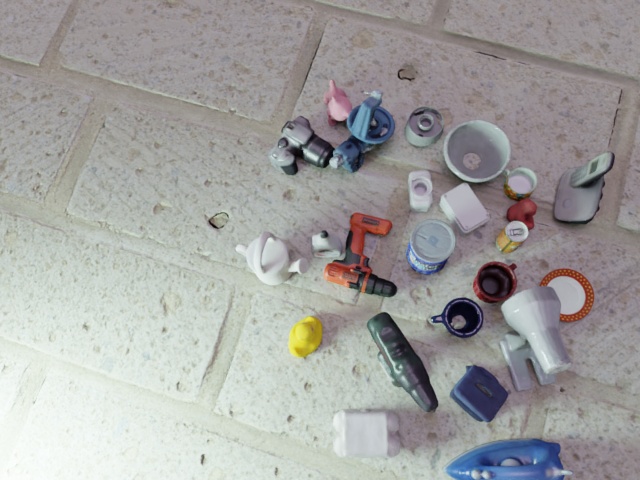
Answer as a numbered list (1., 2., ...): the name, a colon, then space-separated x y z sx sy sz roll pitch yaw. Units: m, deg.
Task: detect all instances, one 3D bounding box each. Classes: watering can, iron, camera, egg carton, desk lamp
1. watering can: -0.114 0.039 1.348 0.172 0.194 0.101 -5 74 3
2. iron: 0.399 0.493 1.217 0.258 0.141 0.118 -5 74 3
3. camera: -0.041 -0.232 1.465 0.136 0.101 0.143 32 79 12
4. egg carton: 0.104 0.435 1.291 0.150 0.069 0.107 -2 75 3
5. desk lamp: 0.471 0.217 1.250 0.118 0.213 0.203 -15 74 0

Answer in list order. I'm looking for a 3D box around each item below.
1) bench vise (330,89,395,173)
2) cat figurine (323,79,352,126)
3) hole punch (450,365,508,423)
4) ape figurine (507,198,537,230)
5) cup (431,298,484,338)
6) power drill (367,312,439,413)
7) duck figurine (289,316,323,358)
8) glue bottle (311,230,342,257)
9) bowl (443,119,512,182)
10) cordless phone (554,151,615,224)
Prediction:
1. bench vise: 0.111 -0.262 1.401 0.121 0.220 0.207 23 78 10
2. cat figurine: 0.046 -0.355 1.484 0.067 0.118 0.128 -14 74 0
3. hole punch: 0.358 0.342 1.287 0.108 0.091 0.101 40 81 13
4. ape figurine: 0.498 -0.068 1.389 0.076 0.092 0.078 21 77 9
5. cup: 0.312 0.187 1.331 0.117 0.095 0.091 -5 74 3
6. power drill: 0.180 0.271 1.258 0.075 0.208 0.229 -31 75 -4
7. duck figurine: -0.037 0.225 1.349 0.077 0.086 0.105 28 79 11
8. glue bottle: 0.012 0.005 1.360 0.078 0.173 0.037 -4 74 3
9. bowl: 0.391 -0.215 1.445 0.167 0.075 0.167 -1 75 4
10. cordless phone: 0.628 -0.122 1.346 0.094 0.185 0.148 13 76 8
